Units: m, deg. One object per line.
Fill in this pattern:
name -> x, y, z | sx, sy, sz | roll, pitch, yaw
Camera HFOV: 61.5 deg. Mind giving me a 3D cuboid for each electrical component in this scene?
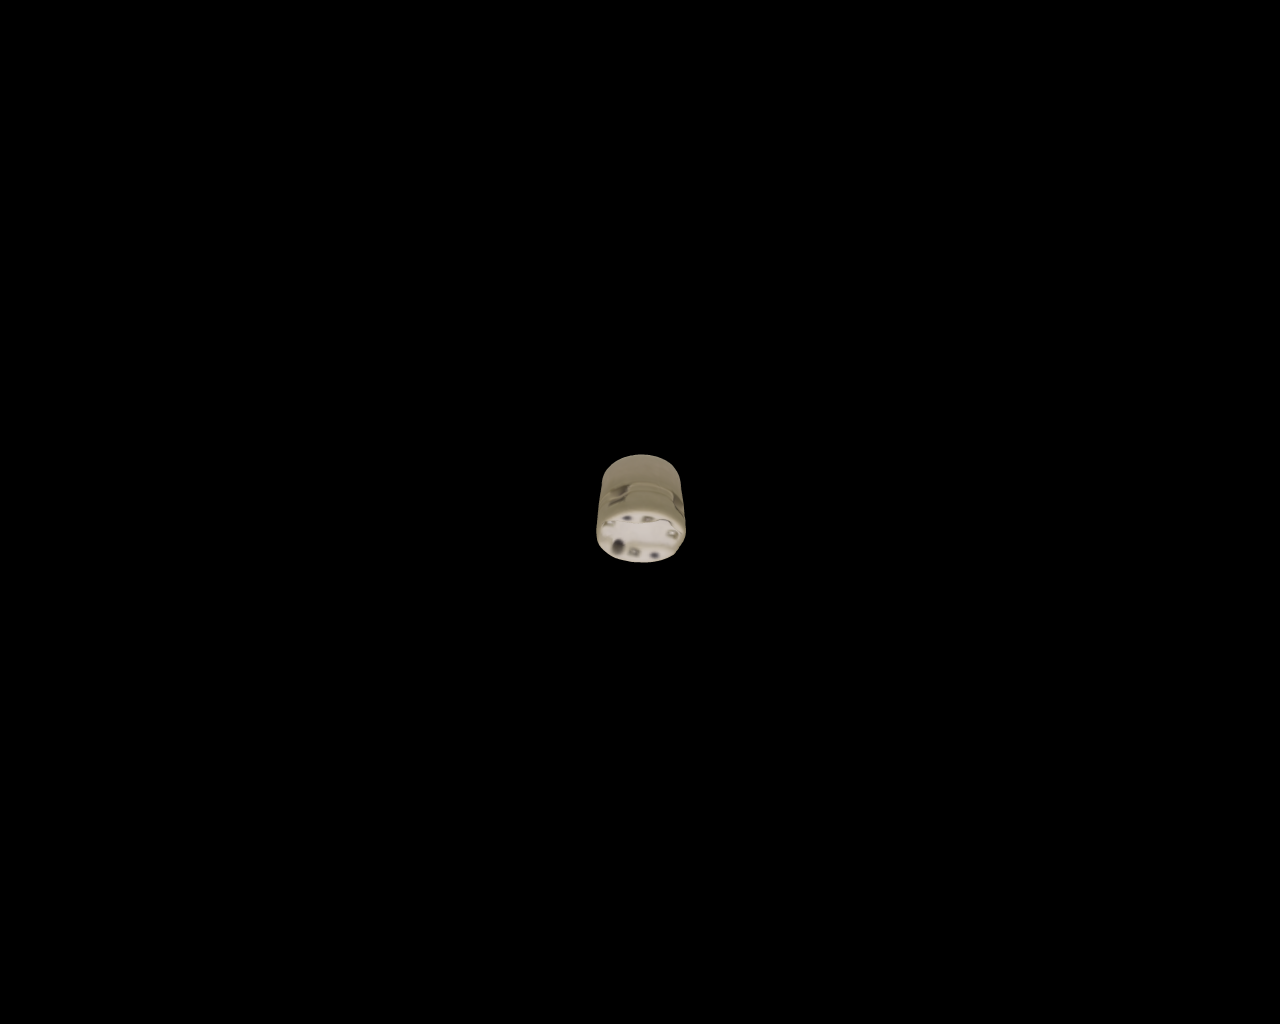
electrical component -> 0.001, -0.003, 0.650 | 0.055, 0.047, 0.055 | 0, -39, 0
